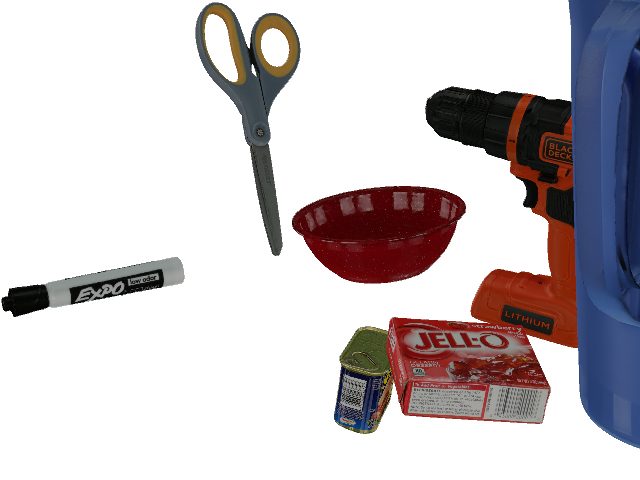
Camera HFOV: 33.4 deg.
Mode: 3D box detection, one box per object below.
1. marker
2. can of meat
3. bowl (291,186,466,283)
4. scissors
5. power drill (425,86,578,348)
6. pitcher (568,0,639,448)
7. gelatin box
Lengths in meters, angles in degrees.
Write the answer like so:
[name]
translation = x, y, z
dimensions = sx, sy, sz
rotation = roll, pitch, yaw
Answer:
[marker]
translation = -0.150, 0.030, 0.709
dimensions = 0.120, 0.020, 0.020
rotation = -11, 5, -25
[can of meat]
translation = 0.054, 0.160, 1.225
dimensions = 0.057, 0.084, 0.102
rotation = 14, 25, 13
[bowl]
translation = 0.056, -0.002, 0.991
dimensions = 0.162, 0.055, 0.162
rotation = -7, 19, 2
[scissors]
translation = -0.037, -0.096, 0.844
dimensions = 0.096, 0.202, 0.016
rotation = -23, 1, -30
[power drill]
translation = 0.161, -0.020, 0.817
dimensions = 0.185, 0.188, 0.057
rotation = 17, 34, 26
[pitcher]
translation = 0.181, -0.016, 0.528
dimensions = 0.149, 0.243, 0.145
rotation = -4, 20, -2
[gelatin box]
translation = 0.089, 0.078, 0.658
dimensions = 0.089, 0.030, 0.073
rotation = 5, 25, -6
